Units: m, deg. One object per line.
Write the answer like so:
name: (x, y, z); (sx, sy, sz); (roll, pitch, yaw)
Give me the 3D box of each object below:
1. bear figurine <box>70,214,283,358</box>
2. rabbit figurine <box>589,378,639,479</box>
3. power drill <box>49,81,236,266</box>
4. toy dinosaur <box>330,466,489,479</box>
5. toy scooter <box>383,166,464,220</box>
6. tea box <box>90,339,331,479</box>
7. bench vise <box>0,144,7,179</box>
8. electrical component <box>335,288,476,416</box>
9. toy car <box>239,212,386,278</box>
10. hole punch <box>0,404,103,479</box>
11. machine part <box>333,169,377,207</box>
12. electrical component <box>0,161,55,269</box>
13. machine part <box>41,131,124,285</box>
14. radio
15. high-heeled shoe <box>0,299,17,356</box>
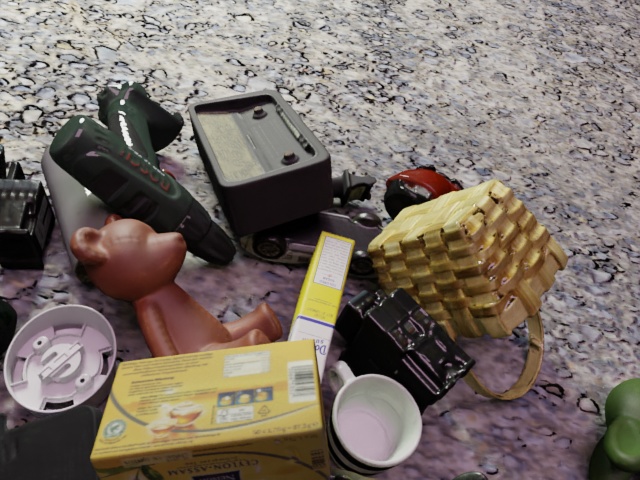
bear figurine: (-0.136, 0.050, 0.523); (0.132, 0.120, 0.195); (-25, 97, 5)
rabbit figurine: (0.365, 0.231, 0.571); (0.159, 0.121, 0.170); (-13, 39, -14)
power drill: (-0.200, -0.084, 0.641); (0.231, 0.086, 0.207); (36, 29, -40)
toy dinosaur: (0.156, 0.286, 0.405); (0.472, 0.198, 0.105); (28, 55, 10)
toy scooter: (0.184, -0.047, 0.739); (0.184, 0.075, 0.135); (37, 54, 10)
tea box: (-0.081, 0.144, 0.433); (0.170, 0.068, 0.098); (-7, 33, 1)
bench vise: (-0.484, -0.085, 0.576); (0.241, 0.128, 0.224); (14, 52, -12)
electrical component: (0.077, 0.117, 0.563); (0.058, 0.114, 0.134); (-31, 66, -35)
toy car: (-0.001, -0.002, 0.672); (0.202, 0.056, 0.073); (10, 56, -3)
hole punch: (-0.214, 0.210, 0.451); (0.116, 0.092, 0.142); (-17, 64, 4)
machine part: (0.003, -0.066, 0.715); (0.139, 0.084, 0.039); (-3, 81, -2)
electrical component: (-0.332, -0.033, 0.604); (0.048, 0.074, 0.119); (2, 51, -11)
machine part: (-0.263, -0.035, 0.619); (0.079, 0.079, 0.243); (-18, 60, -25)
radio: (-0.078, -0.108, 0.672); (0.131, 0.073, 0.230); (-16, 41, -14)
high-heeled shoe: (-0.407, 0.124, 0.481); (0.249, 0.086, 0.145); (-18, 25, -6)
